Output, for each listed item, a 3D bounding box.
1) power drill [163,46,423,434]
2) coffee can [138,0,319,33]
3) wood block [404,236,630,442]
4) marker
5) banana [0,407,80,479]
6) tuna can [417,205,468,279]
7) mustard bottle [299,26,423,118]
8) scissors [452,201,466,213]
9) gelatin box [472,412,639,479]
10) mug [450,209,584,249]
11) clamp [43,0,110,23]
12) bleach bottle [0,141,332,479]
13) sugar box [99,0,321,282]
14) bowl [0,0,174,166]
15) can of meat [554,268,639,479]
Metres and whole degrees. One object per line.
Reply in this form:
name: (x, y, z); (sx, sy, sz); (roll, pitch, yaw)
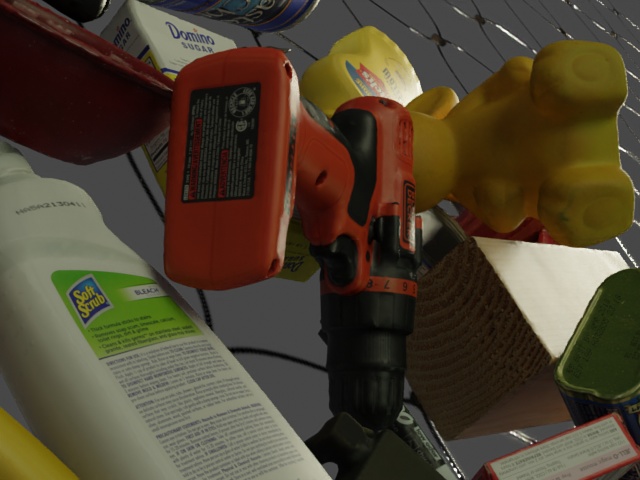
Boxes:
power drill: (-0.003, 0.001, 0.515); (0.187, 0.057, 0.184); (25, 63, -63)
coffee can: (-0.072, -0.208, 0.759); (0.140, 0.103, 0.103); (-2, 53, -56)
wood block: (0.143, 0.063, 0.698); (0.205, 0.090, 0.091); (5, 47, -51)
marker: (0.036, 0.091, 0.589); (0.020, 0.020, 0.121); (-4, 55, -57)
banana: (-0.125, 0.060, 0.353); (0.198, 0.070, 0.037); (40, 62, 2)
tuna can: (0.074, 0.008, 0.743); (0.086, 0.034, 0.086); (34, 29, -22)
mustard bottle: (0.026, -0.094, 0.787); (0.096, 0.058, 0.191); (62, 25, -13)
scissors: (0.094, -0.056, 0.834); (0.096, 0.016, 0.201); (70, 22, -6)
gelatin box: (0.112, 0.128, 0.551); (0.089, 0.073, 0.030); (-15, 60, -27)
mug: (0.154, -0.002, 0.821); (0.093, 0.082, 0.117); (41, 27, -10)
clamp: (-0.197, -0.174, 0.561); (0.209, 0.036, 0.165); (30, 4, -22)
bleach bottle: (-0.070, 0.061, 0.430); (0.251, 0.068, 0.102); (53, 28, 20)
sugar box: (-0.062, -0.059, 0.630); (0.093, 0.048, 0.176); (14, 37, -48)
bowl: (-0.137, -0.080, 0.501); (0.162, 0.055, 0.162); (28, 6, -4)
can of meat: (0.180, 0.077, 0.602); (0.102, 0.058, 0.084); (-54, 130, -31)
